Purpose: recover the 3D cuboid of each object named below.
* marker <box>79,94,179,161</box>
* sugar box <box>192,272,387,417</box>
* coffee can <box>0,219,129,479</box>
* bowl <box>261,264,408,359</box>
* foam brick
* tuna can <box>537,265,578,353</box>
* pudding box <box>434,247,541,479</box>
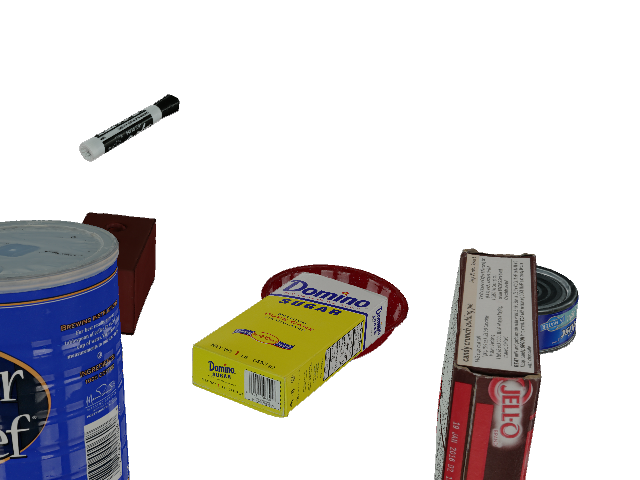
[{"bbox_3d":[-0.179,-0.109,1.017,0.020,0.020,0.120,0,29,43],"label":"marker"},{"bbox_3d":[-0.022,0.084,0.924,0.093,0.048,0.175,17,30,26],"label":"sugar box"},{"bbox_3d":[-0.151,0.070,0.543,0.103,0.140,0.103,0,16,0],"label":"coffee can"},{"bbox_3d":[0.014,0.086,1.174,0.162,0.055,0.162,4,26,-2],"label":"bowl"},{"bbox_3d":[-0.149,0.022,0.752,0.053,0.051,0.078,6,29,0],"label":"foam brick"},{"bbox_3d":[0.142,0.047,0.770,0.086,0.034,0.086,0,23,0],"label":"tuna can"},{"bbox_3d":[0.073,0.066,0.467,0.039,0.090,0.113,7,25,5],"label":"pudding box"}]
